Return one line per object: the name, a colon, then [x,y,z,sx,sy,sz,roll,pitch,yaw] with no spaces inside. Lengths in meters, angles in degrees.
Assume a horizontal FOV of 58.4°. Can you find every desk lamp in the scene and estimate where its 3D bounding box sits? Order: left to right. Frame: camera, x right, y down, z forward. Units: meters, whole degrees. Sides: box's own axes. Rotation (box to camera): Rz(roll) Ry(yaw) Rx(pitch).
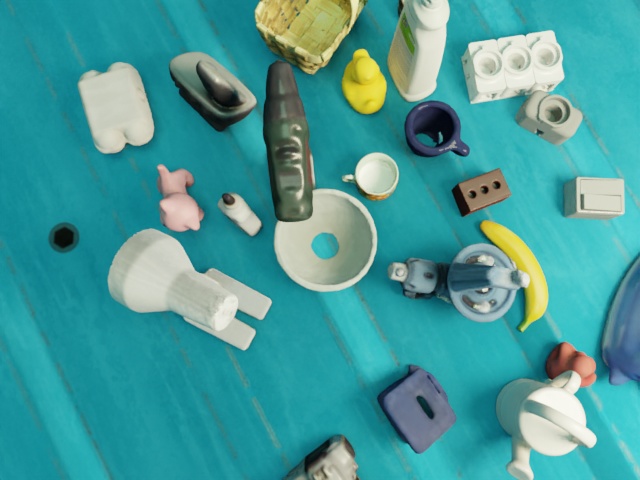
desk lamp: [-0.189,0.080,0.865,0.203,0.213,0.118,26,83,3]

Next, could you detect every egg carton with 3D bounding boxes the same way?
egg carton: [-0.346,-0.226,0.978,0.107,0.069,0.150,-19,83,-3]

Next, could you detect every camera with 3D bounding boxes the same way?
camera: [0.017,0.398,0.881,0.143,0.101,0.137,-38,84,-5]

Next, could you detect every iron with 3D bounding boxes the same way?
iron: [0.542,0.116,0.899,0.118,0.141,0.258,14,83,2]

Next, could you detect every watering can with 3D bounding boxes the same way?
watering can: [0.337,0.274,0.851,0.101,0.194,0.173,14,83,2]

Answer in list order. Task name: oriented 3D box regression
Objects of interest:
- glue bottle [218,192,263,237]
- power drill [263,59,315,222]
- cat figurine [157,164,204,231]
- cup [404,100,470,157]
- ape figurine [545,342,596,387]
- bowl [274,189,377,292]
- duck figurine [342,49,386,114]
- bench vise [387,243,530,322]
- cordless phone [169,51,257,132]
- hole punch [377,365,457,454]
glue bottle: [-0.132,-0.049,0.903,0.078,0.173,0.037,42,84,5]
power drill: [-0.049,-0.135,0.897,0.075,0.208,0.230,-7,82,-1]
cat figurine: [-0.235,-0.064,0.932,0.067,0.118,0.128,-21,83,-3]
cup: [0.193,-0.169,0.959,0.117,0.095,0.092,34,84,4]
ape figurine: [0.406,0.201,0.912,0.076,0.092,0.078,-16,83,-2]
bowl: [0.009,0.003,0.946,0.167,0.075,0.167,0,82,0]
duck figurine: [0.077,-0.274,0.977,0.077,0.086,0.104,-13,83,-2]
bench vise: [0.214,0.070,0.865,0.207,0.220,0.121,-10,82,-1]
cordless phone: [-0.183,-0.265,0.925,0.147,0.185,0.094,40,84,5]
hole punch: [0.154,0.264,0.904,0.101,0.091,0.108,-35,84,-4]
